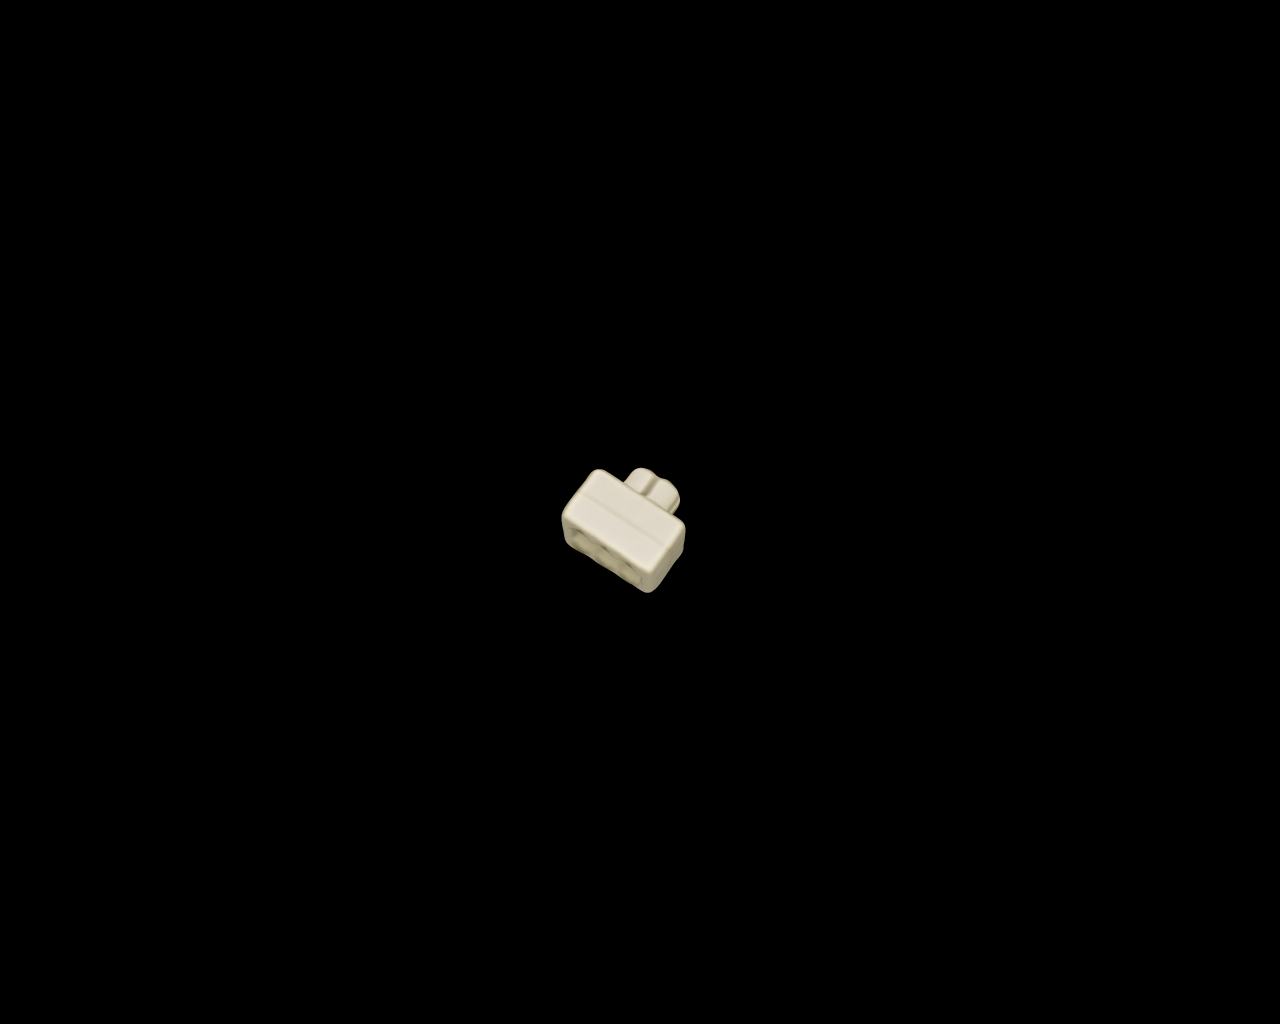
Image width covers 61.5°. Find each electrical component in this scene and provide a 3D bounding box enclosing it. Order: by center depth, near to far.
[{"bbox_3d":[0.001,-0.003,0.650,0.066,0.077,0.047,33,-16,11],"label":"electrical component"}]
